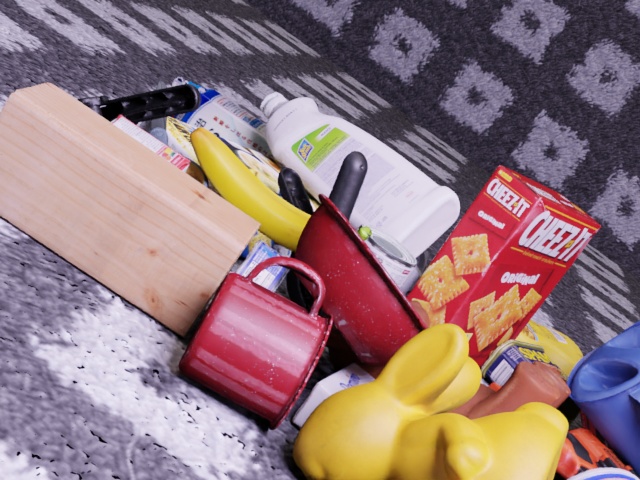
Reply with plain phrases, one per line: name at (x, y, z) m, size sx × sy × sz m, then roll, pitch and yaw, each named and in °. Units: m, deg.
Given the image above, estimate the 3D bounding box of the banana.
banana at (-0.039, -0.032, 0.956) m, size 0.198 × 0.070 × 0.037 m, roll 30°, pitch 36°, yaw 19°

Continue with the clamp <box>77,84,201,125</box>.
clamp at (-0.217, -0.113, 0.984) m, size 0.164 × 0.036 × 0.210 m, roll -11°, pitch 6°, yaw -24°

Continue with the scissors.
scissors at (-0.138, -0.090, 1.021) m, size 0.096 × 0.016 × 0.201 m, roll 8°, pitch 44°, yaw 9°

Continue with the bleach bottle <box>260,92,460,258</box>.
bleach bottle at (0.028, -0.083, 1.146) m, size 0.251 × 0.102 × 0.068 m, roll 45°, pitch -7°, yaw 28°

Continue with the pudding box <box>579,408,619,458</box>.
pudding box at (0.329, 0.212, 1.179) m, size 0.113 × 0.039 × 0.090 m, roll 21°, pitch 60°, yaw -48°

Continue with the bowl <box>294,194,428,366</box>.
bowl at (0.028, 0.043, 0.830) m, size 0.162 × 0.055 × 0.162 m, roll 53°, pitch -2°, yaw 2°

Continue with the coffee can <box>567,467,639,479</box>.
coffee can at (0.229, 0.251, 0.782) m, size 0.102 × 0.103 × 0.140 m, roll 28°, pitch 16°, yaw -26°

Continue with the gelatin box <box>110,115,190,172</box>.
gelatin box at (-0.161, -0.051, 0.912) m, size 0.073 × 0.089 × 0.030 m, roll 34°, pitch 37°, yaw 3°

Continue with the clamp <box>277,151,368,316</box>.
clamp at (-0.007, 0.001, 1.005) m, size 0.039 × 0.171 × 0.120 m, roll 10°, pitch -2°, yaw -32°

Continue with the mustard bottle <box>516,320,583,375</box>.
mustard bottle at (0.240, 0.119, 1.328) m, size 0.191 × 0.058 × 0.096 m, roll 26°, pitch 16°, yaw -31°

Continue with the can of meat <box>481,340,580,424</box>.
can of meat at (0.241, 0.164, 1.195) m, size 0.101 × 0.057 × 0.084 m, roll 17°, pitch 26°, yaw -49°

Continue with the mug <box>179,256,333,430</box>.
mug at (-0.042, 0.065, 0.757) m, size 0.081 × 0.117 × 0.093 m, roll 29°, pitch 12°, yaw -5°

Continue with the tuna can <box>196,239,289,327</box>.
tuna can at (-0.059, 0.043, 0.843) m, size 0.034 × 0.086 × 0.086 m, roll 36°, pitch 14°, yaw -2°

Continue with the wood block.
wood block at (-0.160, -0.027, 0.836) m, size 0.206 × 0.090 × 0.090 m, roll 34°, pitch 13°, yaw -2°

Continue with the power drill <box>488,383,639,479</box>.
power drill at (0.234, 0.218, 0.999) m, size 0.187 × 0.057 × 0.184 m, roll 31°, pitch 10°, yaw -27°

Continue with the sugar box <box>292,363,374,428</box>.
sugar box at (0.070, 0.169, 0.812) m, size 0.176 × 0.048 × 0.093 m, roll 35°, pitch 14°, yaw 15°

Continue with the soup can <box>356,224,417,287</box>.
soup can at (0.038, 0.043, 1.031) m, size 0.068 × 0.102 × 0.068 m, roll 33°, pitch 15°, yaw -10°

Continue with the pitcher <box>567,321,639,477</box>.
pitcher at (0.371, 0.211, 1.081) m, size 0.243 × 0.145 × 0.149 m, roll 53°, pitch 53°, yaw -10°

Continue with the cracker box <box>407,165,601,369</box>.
cracker box at (0.192, 0.039, 1.160) m, size 0.072 × 0.214 × 0.163 m, roll 44°, pitch 17°, yaw 34°
